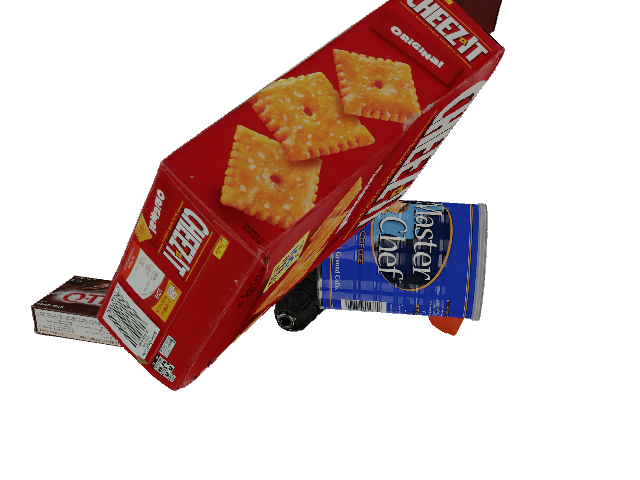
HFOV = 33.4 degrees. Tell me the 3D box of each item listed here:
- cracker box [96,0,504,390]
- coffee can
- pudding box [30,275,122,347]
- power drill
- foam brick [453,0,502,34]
[{"bbox_3d":[-0.010,-0.029,0.584,0.213,0.072,0.164,-40,-9,-36],"label":"cracker box"},{"bbox_3d":[0.072,0.015,0.938,0.140,0.103,0.102,4,0,6],"label":"coffee can"},{"bbox_3d":[-0.243,0.076,1.166,0.114,0.039,0.090,4,20,19],"label":"pudding box"},{"bbox_3d":[0.061,0.050,1.128,0.188,0.057,0.184,9,31,20],"label":"power drill"},{"bbox_3d":[0.095,-0.180,0.740,0.051,0.078,0.053,-33,60,-31],"label":"foam brick"}]
